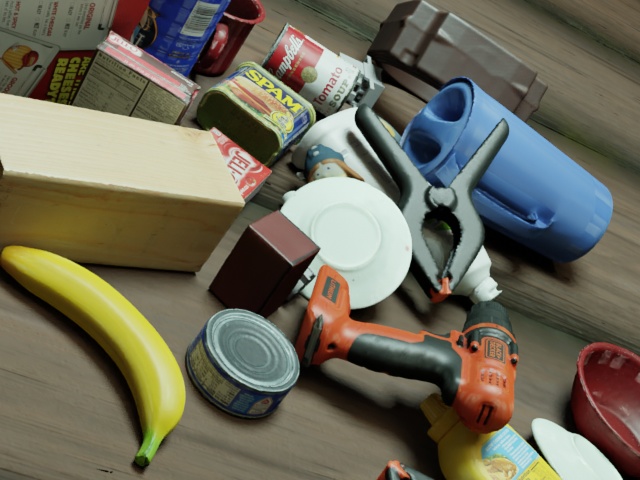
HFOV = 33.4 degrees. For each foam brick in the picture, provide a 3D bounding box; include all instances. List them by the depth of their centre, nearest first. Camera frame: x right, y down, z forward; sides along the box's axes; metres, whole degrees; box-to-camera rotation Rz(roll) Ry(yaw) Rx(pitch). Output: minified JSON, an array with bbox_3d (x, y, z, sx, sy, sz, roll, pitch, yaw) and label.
[{"bbox_3d":[-0.047,0.024,0.901,0.051,0.078,0.052,41,31,11],"label":"foam brick"}]

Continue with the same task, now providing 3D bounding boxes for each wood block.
[{"bbox_3d":[-0.178,-0.041,0.847,0.205,0.090,0.091,7,43,-40],"label":"wood block"}]

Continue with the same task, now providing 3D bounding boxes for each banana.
[{"bbox_3d":[-0.154,0.070,0.774,0.198,0.037,0.069,49,33,19],"label":"banana"}]

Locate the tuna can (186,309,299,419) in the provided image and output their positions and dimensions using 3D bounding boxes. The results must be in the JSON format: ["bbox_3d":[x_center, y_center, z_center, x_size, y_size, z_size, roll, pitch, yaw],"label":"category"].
[{"bbox_3d":[-0.059,0.096,0.835,0.086,0.034,0.086,25,34,-18],"label":"tuna can"}]

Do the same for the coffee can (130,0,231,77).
[{"bbox_3d":[-0.154,-0.227,1.064,0.102,0.140,0.103,25,34,-18],"label":"coffee can"}]

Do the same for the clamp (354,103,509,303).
[{"bbox_3d":[0.107,-0.043,1.064,0.164,0.036,0.210,10,68,-8],"label":"clamp"}]

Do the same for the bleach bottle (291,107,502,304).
[{"bbox_3d":[0.088,-0.026,1.112,0.251,0.068,0.102,48,40,12],"label":"bleach bottle"}]

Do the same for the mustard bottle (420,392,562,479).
[{"bbox_3d":[0.155,0.201,0.881,0.192,0.058,0.096,46,32,15],"label":"mustard bottle"}]

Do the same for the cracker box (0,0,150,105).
[{"bbox_3d":[-0.268,-0.190,0.884,0.213,0.164,0.072,4,46,-41],"label":"cracker box"}]

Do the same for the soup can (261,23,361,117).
[{"bbox_3d":[-0.013,-0.193,1.225,0.102,0.069,0.068,31,32,-9],"label":"soup can"}]

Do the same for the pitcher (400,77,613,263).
[{"bbox_3d":[0.217,-0.064,1.217,0.242,0.145,0.149,30,75,-23],"label":"pitcher"}]

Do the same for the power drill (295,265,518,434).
[{"bbox_3d":[0.079,0.081,0.915,0.187,0.057,0.184,16,23,3],"label":"power drill"}]

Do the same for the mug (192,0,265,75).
[{"bbox_3d":[-0.118,-0.227,1.155,0.093,0.082,0.117,20,35,-25],"label":"mug"}]

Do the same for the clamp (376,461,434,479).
[{"bbox_3d":[0.111,0.238,0.808,0.120,0.039,0.171,1,46,-46],"label":"clamp"}]

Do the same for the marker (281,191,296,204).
[{"bbox_3d":[-0.007,0.001,1.023,0.020,0.020,0.121,7,43,-39],"label":"marker"}]

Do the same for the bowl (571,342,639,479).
[{"bbox_3d":[0.303,0.180,1.053,0.162,0.055,0.162,25,34,-18],"label":"bowl"}]

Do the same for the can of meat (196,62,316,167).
[{"bbox_3d":[-0.067,-0.128,1.100,0.102,0.058,0.083,37,35,3],"label":"can of meat"}]

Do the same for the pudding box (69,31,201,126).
[{"bbox_3d":[-0.168,-0.110,0.924,0.090,0.114,0.039,32,35,-7],"label":"pudding box"}]

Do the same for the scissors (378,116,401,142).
[{"bbox_3d":[0.113,-0.108,1.282,0.201,0.016,0.096,6,48,-39],"label":"scissors"}]

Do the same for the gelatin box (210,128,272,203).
[{"bbox_3d":[-0.095,-0.063,1.012,0.073,0.030,0.089,38,32,2],"label":"gelatin box"}]
